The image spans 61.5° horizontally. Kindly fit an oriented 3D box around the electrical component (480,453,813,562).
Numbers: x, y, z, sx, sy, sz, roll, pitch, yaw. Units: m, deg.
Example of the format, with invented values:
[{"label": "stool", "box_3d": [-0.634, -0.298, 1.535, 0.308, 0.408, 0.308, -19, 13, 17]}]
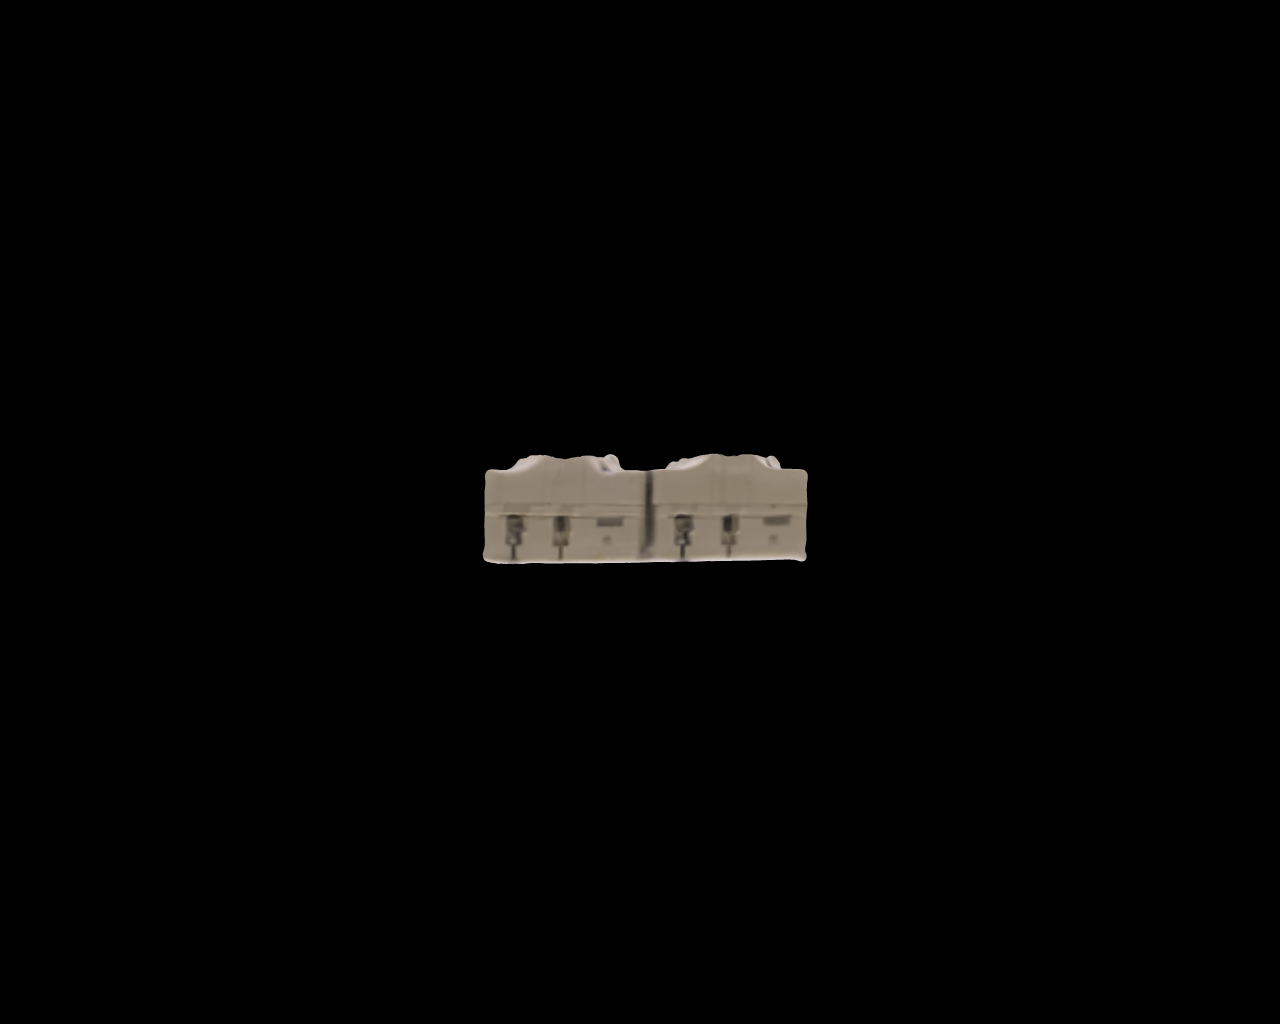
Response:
[{"label": "electrical component", "box_3d": [0.001, -0.003, 0.650, 0.186, 0.060, 0.105, 0, 0, -4]}]
